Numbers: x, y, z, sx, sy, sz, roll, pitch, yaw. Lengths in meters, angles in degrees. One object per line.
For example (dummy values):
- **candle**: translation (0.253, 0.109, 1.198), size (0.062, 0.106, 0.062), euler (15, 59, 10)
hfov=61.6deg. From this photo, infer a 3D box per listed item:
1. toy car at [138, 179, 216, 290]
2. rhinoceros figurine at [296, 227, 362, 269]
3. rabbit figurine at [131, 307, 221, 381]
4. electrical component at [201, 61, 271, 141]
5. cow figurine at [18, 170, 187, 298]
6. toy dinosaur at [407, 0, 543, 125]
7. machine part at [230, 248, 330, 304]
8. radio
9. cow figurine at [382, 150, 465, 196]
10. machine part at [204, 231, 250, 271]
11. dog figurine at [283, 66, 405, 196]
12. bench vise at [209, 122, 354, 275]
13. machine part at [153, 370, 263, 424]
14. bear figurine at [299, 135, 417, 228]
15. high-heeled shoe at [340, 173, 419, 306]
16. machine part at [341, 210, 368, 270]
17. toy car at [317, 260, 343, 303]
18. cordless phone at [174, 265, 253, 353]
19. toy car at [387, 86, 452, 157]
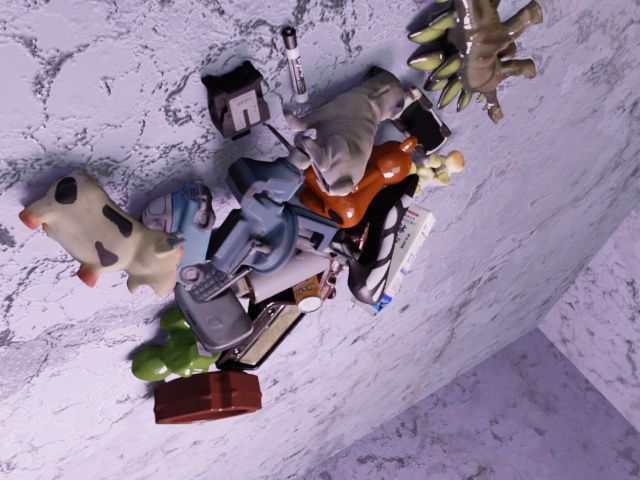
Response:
- **toy car**: translation (-0.214, -0.010, 0.782), size (0.103, 0.109, 0.161), euler (6, 124, -21)
- **rhinoceros figurine**: translation (-0.002, -0.003, 0.977), size (0.190, 0.112, 0.073), euler (27, 69, -42)
- **rabbit figurine**: translation (-0.280, 0.212, 1.036), size (0.170, 0.121, 0.159), euler (-27, 161, 18)
- **electrical component**: translation (-0.110, -0.172, 0.721), size (0.075, 0.048, 0.119), euler (-26, 147, -19)
- **cow figurine**: translation (-0.258, -0.003, 0.680), size (0.127, 0.085, 0.194), euler (-42, 107, -5)
- **toy dinosaur**: translation (0.241, -0.317, 0.850), size (0.198, 0.105, 0.470), euler (-37, 146, 4)
- **machine part**: translation (-0.069, 0.056, 1.050), size (0.243, 0.079, 0.079), euler (-25, 148, -24)
- **radio**: translation (-0.133, 0.184, 1.153), size (0.131, 0.073, 0.229), euler (14, 122, -48)
- **cow figurine**: translation (0.212, -0.134, 1.094), size (0.167, 0.068, 0.098), euler (-21, -175, -27)
- **machine part**: translation (-0.155, 0.013, 0.911), size (0.139, 0.084, 0.039), euler (-4, 166, -27)
- **dog figurine**: translation (0.065, -0.163, 0.808), size (0.191, 0.172, 0.121), euler (-28, 160, -3)
- **bench vise**: translation (-0.052, -0.034, 0.820), size (0.240, 0.129, 0.223), euler (19, 105, -44)
- **machine part**: translation (-0.245, 0.347, 1.184), size (0.201, 0.087, 0.201), euler (-16, 159, 17)
- **bear figurine**: translation (0.071, -0.119, 0.941), size (0.196, 0.132, 0.120), euler (-50, 169, -17)
- **high-heeled shoe**: translation (0.131, -0.001, 0.983), size (0.249, 0.086, 0.145), euler (-43, 116, -21)
- **machine part**: translation (0.102, -0.014, 1.115), size (0.179, 0.056, 0.179), euler (-41, 147, -35)
- **toy car**: translation (0.018, 0.079, 1.189), size (0.089, 0.053, 0.202), euler (-17, 138, -43)
- **cordless phone**: translation (-0.150, 0.097, 0.949), size (0.184, 0.147, 0.088), euler (-38, 158, 0)
- **toy car**: translation (0.178, -0.212, 0.973), size (0.073, 0.056, 0.201), euler (-39, 150, 15)
